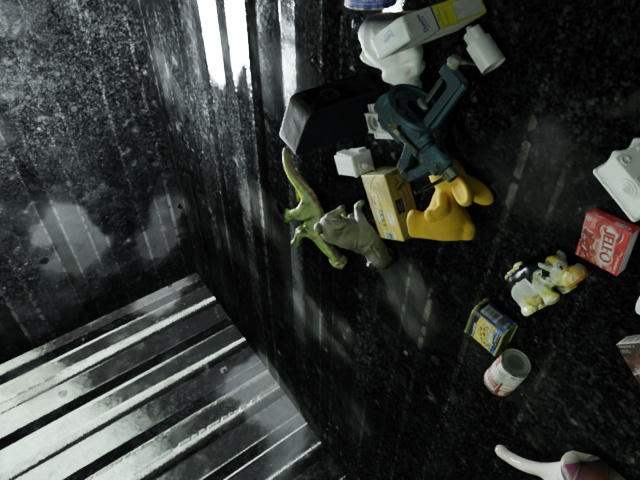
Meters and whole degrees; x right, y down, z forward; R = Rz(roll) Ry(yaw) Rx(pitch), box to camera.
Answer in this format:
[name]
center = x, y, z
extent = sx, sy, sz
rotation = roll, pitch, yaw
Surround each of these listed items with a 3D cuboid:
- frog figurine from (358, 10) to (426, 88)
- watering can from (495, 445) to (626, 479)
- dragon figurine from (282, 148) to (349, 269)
[frog figurine]
center = 0.140, -0.361, 1.006
extent = 0.138, 0.124, 0.157
rotation = 11, 113, 36
[watering can]
center = 0.522, 0.527, 1.087
extent = 0.353, 0.105, 0.219
rotation = 40, 144, 41
[dragon figurine]
center = 0.005, -0.079, 1.573
extent = 0.244, 0.124, 0.402
rotation = 12, 127, 38
